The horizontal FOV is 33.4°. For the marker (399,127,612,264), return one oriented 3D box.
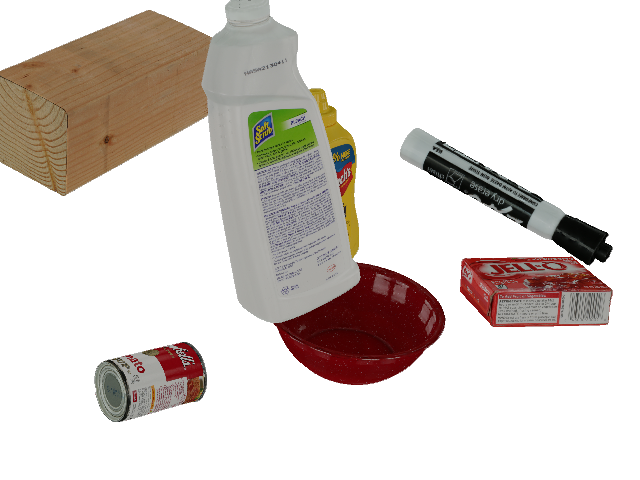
[{"bbox_3d":[0.096,-0.023,0.553,0.121,0.020,0.020,32,12,20],"label":"marker"}]

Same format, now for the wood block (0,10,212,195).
[{"bbox_3d":[-0.198,-0.135,1.005,0.090,0.091,0.205,27,39,22],"label":"wood block"}]

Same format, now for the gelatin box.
[{"bbox_3d":[0.152,0.035,0.764,0.089,0.030,0.073,0,17,-9],"label":"gelatin box"}]

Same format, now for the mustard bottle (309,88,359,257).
[{"bbox_3d":[-0.002,-0.064,1.109,0.096,0.192,0.058,-24,32,-39],"label":"mustard bottle"}]

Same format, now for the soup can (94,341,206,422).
[{"bbox_3d":[-0.183,0.152,1.149,0.102,0.068,0.069,-10,6,-41],"label":"soup can"}]

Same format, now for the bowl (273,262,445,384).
[{"bbox_3d":[0.029,0.081,0.961,0.162,0.055,0.162,5,28,-3],"label":"bowl"}]

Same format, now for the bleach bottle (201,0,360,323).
[{"bbox_3d":[-0.032,-0.066,0.800,0.102,0.251,0.068,-26,35,-30],"label":"bleach bottle"}]
